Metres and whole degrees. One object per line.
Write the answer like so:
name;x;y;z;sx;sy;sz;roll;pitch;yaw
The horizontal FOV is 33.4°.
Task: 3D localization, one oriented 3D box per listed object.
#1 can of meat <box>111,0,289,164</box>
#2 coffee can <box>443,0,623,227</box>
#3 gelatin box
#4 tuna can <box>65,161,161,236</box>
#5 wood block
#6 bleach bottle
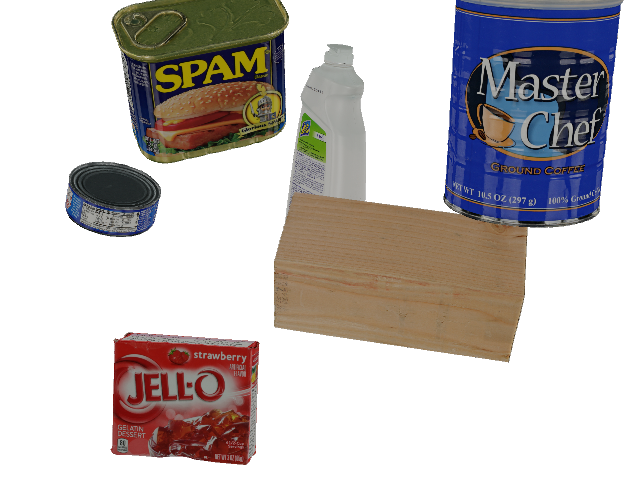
can of meat;-0.071;-0.101;0.657;0.102;0.084;0.057;-14;47;-13
coffee can;0.133;-0.091;0.681;0.103;0.140;0.103;1;20;0
gelatin box;-0.084;0.097;0.663;0.089;0.073;0.030;3;5;9
tuna can;-0.194;-0.039;0.999;0.086;0.034;0.086;13;29;-7
wood block;0.069;0.031;0.929;0.206;0.090;0.090;8;45;6
bleach bottle;0.013;-0.085;1.167;0.067;0.251;0.103;-9;24;-38
